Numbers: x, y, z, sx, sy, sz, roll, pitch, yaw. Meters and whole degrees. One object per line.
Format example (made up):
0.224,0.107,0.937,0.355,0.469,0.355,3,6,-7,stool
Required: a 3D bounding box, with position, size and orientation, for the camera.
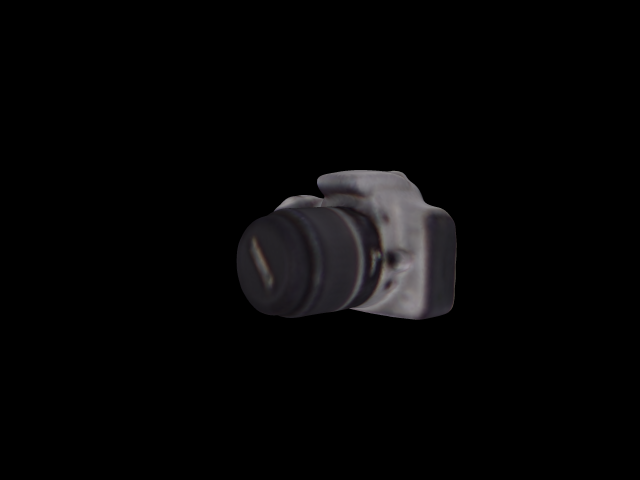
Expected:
0.004,0.001,0.400,0.137,0.101,0.142,-4,6,-43,camera
